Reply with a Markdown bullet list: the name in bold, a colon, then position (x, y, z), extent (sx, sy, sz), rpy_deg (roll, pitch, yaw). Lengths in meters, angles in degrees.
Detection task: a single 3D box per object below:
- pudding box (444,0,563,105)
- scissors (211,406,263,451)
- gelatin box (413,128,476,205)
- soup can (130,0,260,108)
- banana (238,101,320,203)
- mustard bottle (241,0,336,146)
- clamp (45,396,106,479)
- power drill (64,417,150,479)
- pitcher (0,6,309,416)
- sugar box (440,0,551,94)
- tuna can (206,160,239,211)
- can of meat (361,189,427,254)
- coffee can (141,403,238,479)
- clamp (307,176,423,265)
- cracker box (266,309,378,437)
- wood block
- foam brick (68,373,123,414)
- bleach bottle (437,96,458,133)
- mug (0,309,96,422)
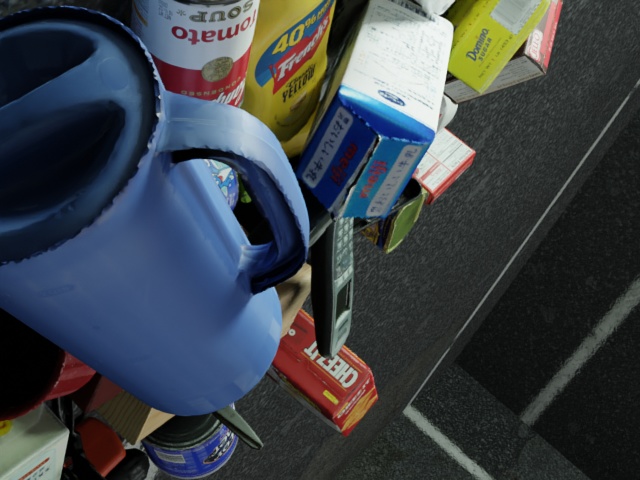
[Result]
- **pudding box**: position (0.167, -0.184, 1.002), extent (0.114, 0.039, 0.090), rpy_deg (-17, -133, 49)
- **scissors**: position (-0.120, 0.141, 0.934), extent (0.096, 0.202, 0.016), rpy_deg (-26, 123, -6)
- **gelatin box**: position (0.108, -0.090, 1.132), extent (0.073, 0.089, 0.030), rpy_deg (-43, 165, -23)
- **soup can**: position (-0.069, -0.117, 0.584), extent (0.068, 0.068, 0.102), rpy_deg (-40, 162, -31)
- **banana**: position (-0.011, -0.078, 0.842), extent (0.197, 0.070, 0.037), rpy_deg (-30, 148, -37)
- **mustard bottle**: position (-0.029, -0.134, 0.680), extent (0.096, 0.058, 0.192), rpy_deg (-44, 165, -24)
- **clamp**: position (-0.212, 0.161, 0.865), extent (0.039, 0.120, 0.172), rpy_deg (-5, 165, -28)
- **power drill**: position (-0.234, 0.244, 1.039), extent (0.184, 0.057, 0.188), rpy_deg (-40, 163, -31)
- **pitcher**: position (-0.092, 0.004, 0.550), extent (0.145, 0.149, 0.242), rpy_deg (-45, 150, -9)
- **sugar box**: position (0.135, -0.188, 0.916), extent (0.093, 0.048, 0.176), rpy_deg (-53, -165, 13)
- **tuna can**: position (-0.093, -0.041, 0.672), extent (0.033, 0.086, 0.086), rpy_deg (-40, 163, -38)
- **can of meat**: position (0.059, -0.043, 1.122), extent (0.057, 0.084, 0.102), rpy_deg (-43, 164, -22)
- **coffee can**: position (-0.135, 0.174, 1.063), extent (0.102, 0.103, 0.140), rpy_deg (-45, 165, -17)
- **clamp**: position (-0.007, 0.001, 1.008), extent (0.210, 0.036, 0.164), rpy_deg (-32, 173, 15)
- **cracker box**: position (-0.018, 0.133, 1.183), extent (0.072, 0.164, 0.213), rpy_deg (-49, 166, -10)
- **wood block**: position (-0.106, 0.069, 0.904), extent (0.205, 0.091, 0.090), rpy_deg (-32, 157, -48)
- **foam brick**: position (-0.167, 0.072, 0.758), extent (0.051, 0.078, 0.053), rpy_deg (-26, 153, -54)
- **bleach bottle**: position (0.077, -0.120, 1.026), extent (0.103, 0.068, 0.250), rpy_deg (-54, 167, 32)
- **mug**: position (-0.192, 0.070, 0.663), extent (0.117, 0.093, 0.081), rpy_deg (-47, 171, 6)
